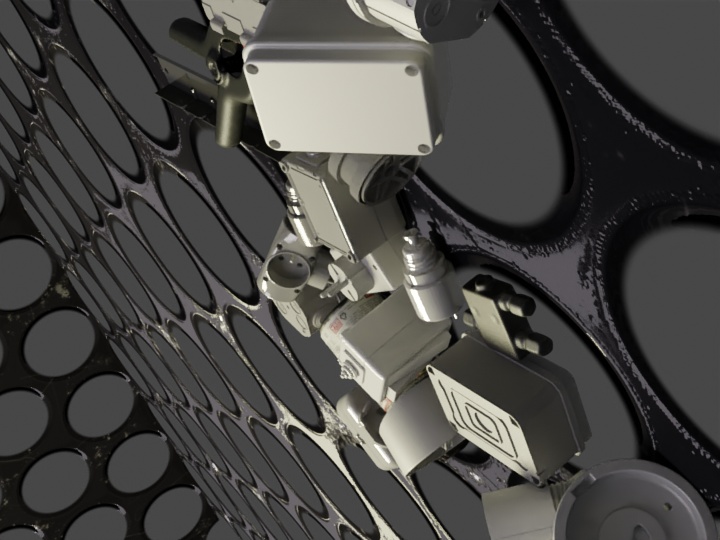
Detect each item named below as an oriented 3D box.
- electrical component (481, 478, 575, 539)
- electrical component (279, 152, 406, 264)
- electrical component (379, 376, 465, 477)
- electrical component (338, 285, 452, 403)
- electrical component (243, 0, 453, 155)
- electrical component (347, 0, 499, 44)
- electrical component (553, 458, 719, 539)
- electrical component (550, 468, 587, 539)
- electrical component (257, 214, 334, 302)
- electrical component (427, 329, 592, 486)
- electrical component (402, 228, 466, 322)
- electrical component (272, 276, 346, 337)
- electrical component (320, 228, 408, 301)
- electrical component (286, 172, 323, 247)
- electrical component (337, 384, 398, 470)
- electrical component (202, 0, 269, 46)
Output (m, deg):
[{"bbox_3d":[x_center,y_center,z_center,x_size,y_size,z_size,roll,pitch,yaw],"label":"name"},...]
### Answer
[{"bbox_3d":[0.135,0.179,0.801,0.043,0.081,0.043,-15,-90,-83],"label":"electrical component"},{"bbox_3d":[-0.012,-0.065,0.819,0.062,0.061,0.096,29,149,50],"label":"electrical component"},{"bbox_3d":[0.068,0.134,0.925,0.064,0.099,0.099,51,162,28],"label":"electrical component"},{"bbox_3d":[0.026,0.067,0.903,0.061,0.096,0.061,45,159,18],"label":"electrical component"},{"bbox_3d":[-0.006,-0.114,0.640,0.113,0.057,0.078,4,140,15],"label":"electrical component"},{"bbox_3d":[0.034,-0.154,0.532,0.051,0.080,0.080,34,154,32],"label":"electrical component"},{"bbox_3d":[0.184,0.189,0.737,0.108,0.108,0.060,47,166,19],"label":"electrical component"},{"bbox_3d":[0.165,0.219,0.871,0.057,0.078,0.113,49,161,22],"label":"electrical component"},{"bbox_3d":[-0.048,-0.005,1.014,0.079,0.044,0.077,21,124,-8],"label":"electrical component"},{"bbox_3d":[0.113,0.100,0.817,0.113,0.057,0.078,29,149,51],"label":"electrical component"},{"bbox_3d":[0.052,0.003,0.820,0.040,0.040,0.078,25,146,54],"label":"electrical component"},{"bbox_3d":[-0.053,0.023,1.087,0.080,0.051,0.080,46,160,22],"label":"electrical component"},{"bbox_3d":[0.000,0.000,0.882,0.047,0.076,0.083,56,161,-9],"label":"electrical component"},{"bbox_3d":[-0.046,-0.057,0.946,0.040,0.040,0.078,30,149,50],"label":"electrical component"},{"bbox_3d":[0.024,0.162,1.140,0.095,0.054,0.059,52,161,4],"label":"electrical component"},{"bbox_3d":[-0.057,-0.183,0.718,0.121,0.063,0.078,35,153,44],"label":"electrical component"}]
